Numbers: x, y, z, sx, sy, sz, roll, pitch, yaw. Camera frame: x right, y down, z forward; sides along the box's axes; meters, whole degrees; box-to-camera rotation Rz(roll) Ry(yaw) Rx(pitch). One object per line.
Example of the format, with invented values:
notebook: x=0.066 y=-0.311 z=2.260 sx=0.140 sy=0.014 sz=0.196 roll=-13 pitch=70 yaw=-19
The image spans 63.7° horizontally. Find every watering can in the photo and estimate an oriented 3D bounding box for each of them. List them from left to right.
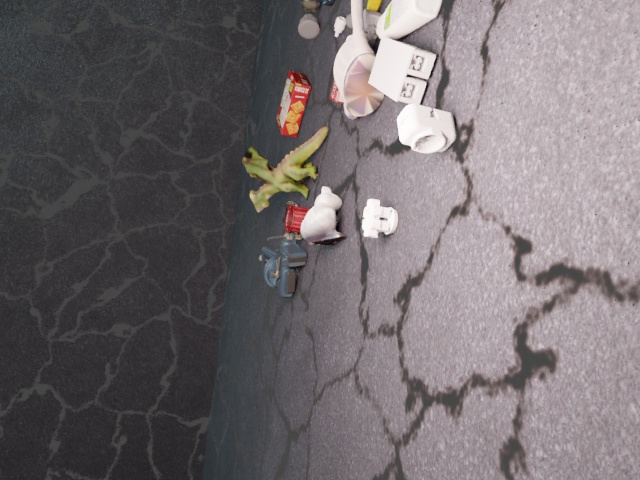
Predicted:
watering can: x=0.093 y=-0.452 z=1.269 sx=0.229 sy=0.104 sz=0.340 roll=-106 pitch=15 yaw=-54

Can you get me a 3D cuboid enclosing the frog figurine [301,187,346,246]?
frog figurine: x=0.004 y=-0.069 z=1.380 sx=0.136 sy=0.123 sz=0.161 roll=90 pitch=172 yaw=-76

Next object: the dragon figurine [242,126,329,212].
dragon figurine: x=-0.137 y=-0.243 z=1.712 sx=0.125 sy=0.242 sz=0.401 roll=-93 pitch=18 yaw=-46
